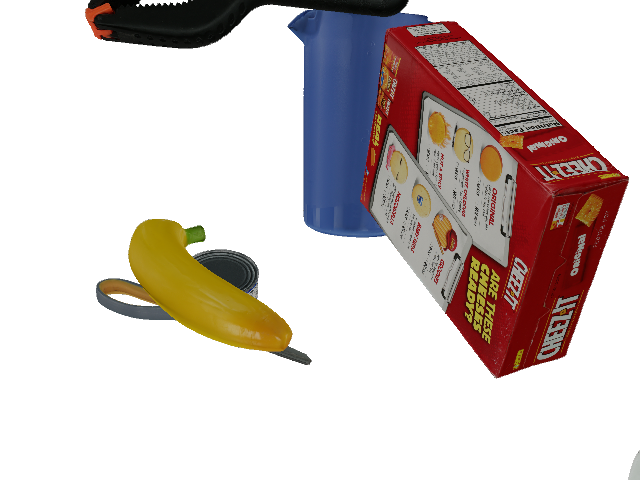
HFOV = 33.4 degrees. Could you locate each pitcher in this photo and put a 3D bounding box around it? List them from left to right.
[{"bbox_3d":[0.052,-0.130,1.157,0.149,0.243,0.144,9,12,27],"label":"pitcher"}]

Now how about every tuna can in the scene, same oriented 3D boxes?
[{"bbox_3d":[-0.111,0.048,1.176,0.086,0.034,0.086,2,36,-2],"label":"tuna can"}]

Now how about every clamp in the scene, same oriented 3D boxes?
[{"bbox_3d":[-0.055,-0.181,0.724,0.210,0.165,0.036,-31,-18,-7],"label":"clamp"}]

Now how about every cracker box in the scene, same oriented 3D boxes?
[{"bbox_3d":[0.113,-0.036,0.771,0.072,0.164,0.214,-13,44,-23],"label":"cracker box"}]

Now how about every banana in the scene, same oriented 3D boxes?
[{"bbox_3d":[-0.082,0.021,0.679,0.069,0.037,0.198,-8,24,-20],"label":"banana"}]

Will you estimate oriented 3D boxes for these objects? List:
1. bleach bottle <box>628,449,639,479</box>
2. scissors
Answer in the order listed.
[{"bbox_3d":[0.268,0.098,0.617,0.103,0.068,0.250,18,30,32],"label":"bleach bottle"},{"bbox_3d":[-0.090,0.058,0.902,0.202,0.016,0.096,13,26,13],"label":"scissors"}]
